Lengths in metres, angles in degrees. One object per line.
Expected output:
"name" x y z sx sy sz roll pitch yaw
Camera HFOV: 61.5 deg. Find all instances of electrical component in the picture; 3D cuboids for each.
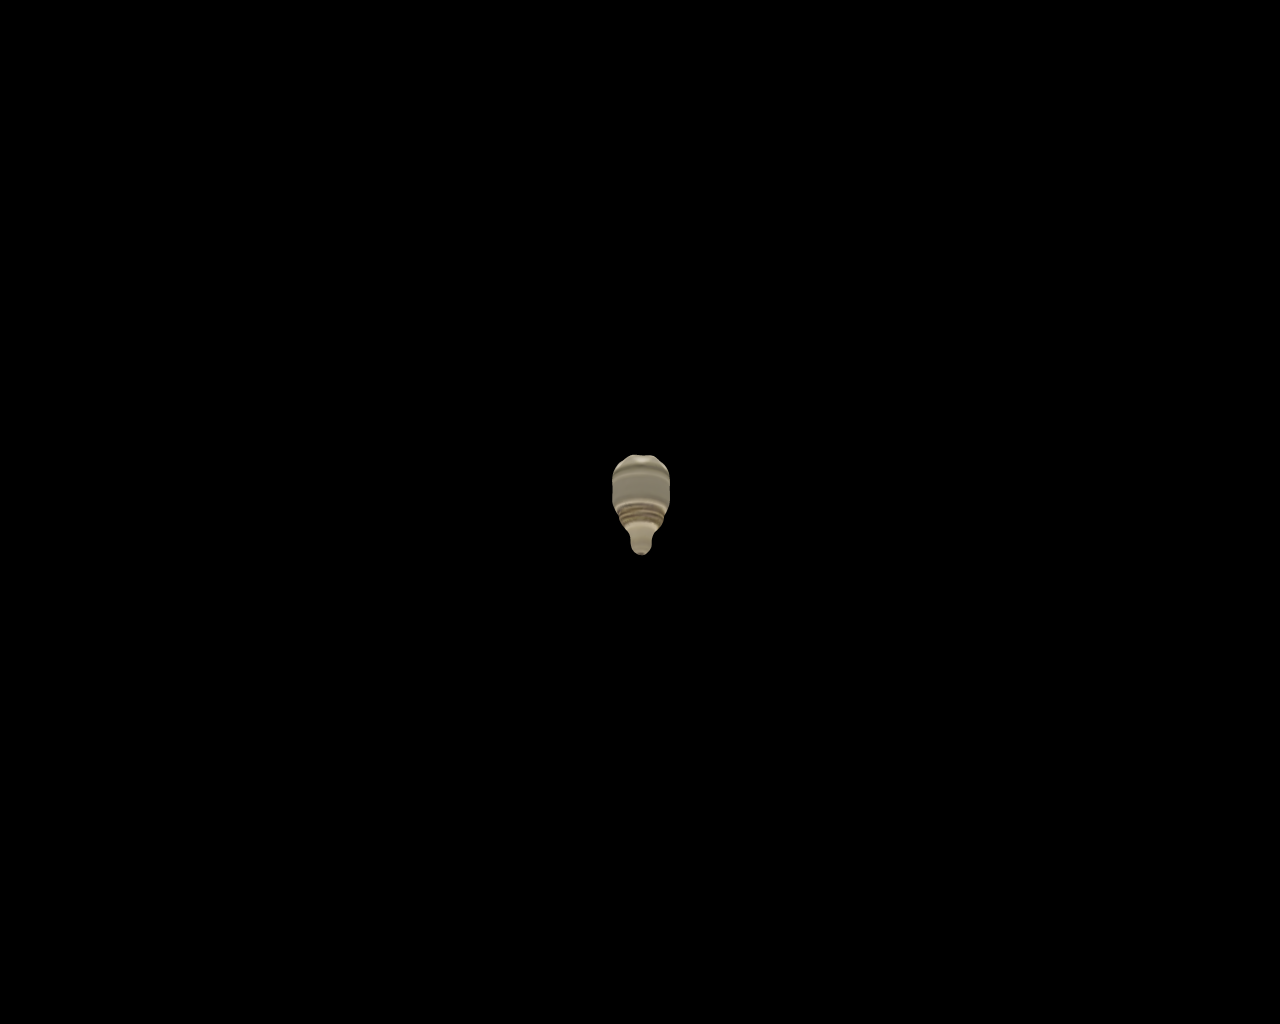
"electrical component" 0.001 -0.003 0.650 0.035 0.061 0.035 0 -23 0
